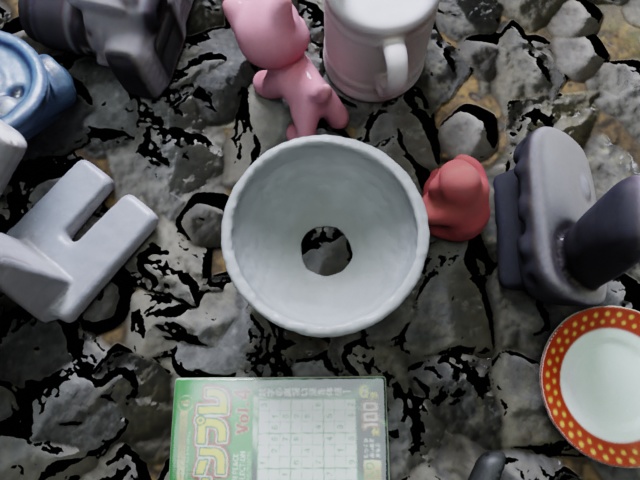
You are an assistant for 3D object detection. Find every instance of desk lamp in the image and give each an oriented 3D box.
[{"bbox_3d":[-0.247,0.001,0.414,0.118,0.213,0.203,36,78,10],"label":"desk lamp"}]

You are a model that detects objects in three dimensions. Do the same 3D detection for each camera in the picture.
[{"bbox_3d":[-0.201,-0.225,0.534,0.136,0.101,0.143,11,75,4],"label":"camera"}]

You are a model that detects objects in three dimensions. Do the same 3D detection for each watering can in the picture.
[{"bbox_3d":[0.048,-0.214,0.481,0.101,0.194,0.172,-30,76,-7],"label":"watering can"}]

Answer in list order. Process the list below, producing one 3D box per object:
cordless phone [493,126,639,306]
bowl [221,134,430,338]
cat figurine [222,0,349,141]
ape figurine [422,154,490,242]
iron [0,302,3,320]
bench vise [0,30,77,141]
[{"bbox_3d":[0.201,-0.030,0.435,0.094,0.185,0.147,-3,74,0],"label":"cordless phone"},{"bbox_3d":[0.004,0.002,0.484,0.167,0.075,0.167,0,75,0],"label":"bowl"},{"bbox_3d":[-0.028,-0.161,0.507,0.067,0.118,0.127,-35,77,-9],"label":"cat figurine"},{"bbox_3d":[0.114,-0.040,0.486,0.078,0.092,0.076,-28,76,-7],"label":"ape figurine"},{"bbox_3d":[-0.374,0.124,0.418,0.118,0.141,0.258,43,79,11],"label":"iron"},{"bbox_3d":[-0.301,-0.100,0.438,0.121,0.220,0.207,23,76,7],"label":"bench vise"}]
